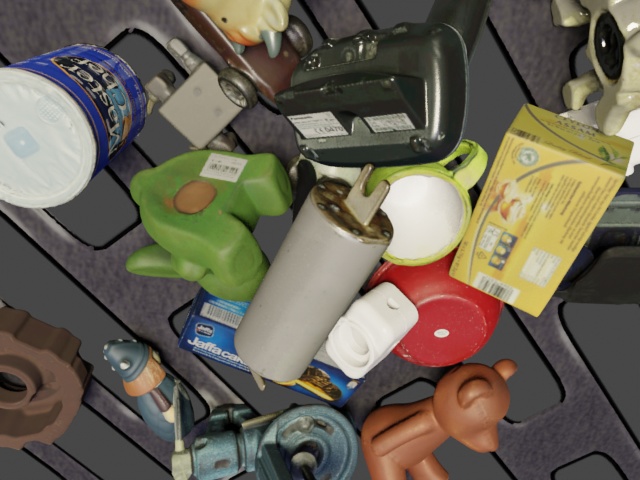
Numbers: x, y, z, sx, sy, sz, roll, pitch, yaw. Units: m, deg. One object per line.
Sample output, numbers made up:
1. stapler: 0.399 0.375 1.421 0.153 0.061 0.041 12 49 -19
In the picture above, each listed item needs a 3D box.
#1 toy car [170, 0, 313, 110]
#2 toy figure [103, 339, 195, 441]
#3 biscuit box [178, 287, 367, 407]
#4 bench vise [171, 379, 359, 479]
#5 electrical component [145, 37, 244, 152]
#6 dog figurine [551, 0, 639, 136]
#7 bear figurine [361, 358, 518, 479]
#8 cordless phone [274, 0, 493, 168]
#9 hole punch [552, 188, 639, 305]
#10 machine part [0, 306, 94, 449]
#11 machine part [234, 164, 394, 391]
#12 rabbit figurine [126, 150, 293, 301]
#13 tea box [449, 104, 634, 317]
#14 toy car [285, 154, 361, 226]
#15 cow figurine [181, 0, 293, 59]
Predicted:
1. toy car: -0.089 -0.196 0.437 0.202 0.053 0.089 47 69 -22
2. toy figure: -0.198 0.169 0.627 0.064 0.058 0.154 -5 122 26
3. biscuit box: -0.050 0.115 0.595 0.203 0.059 0.062 24 127 -11
4. bench vise: -0.046 0.240 0.578 0.224 0.241 0.128 8 92 -19
5. electrical component: -0.112 -0.121 0.489 0.102 0.045 0.078 38 102 -18
6. dog figurine: 0.297 -0.165 0.403 0.191 0.172 0.121 -13 117 11
7. bear figurine: 0.144 0.219 0.606 0.196 0.120 0.132 -33 76 34
8. cordless phone: 0.059 -0.150 0.436 0.147 0.184 0.088 4 147 38
9. hole punch: 0.307 0.009 0.546 0.142 0.092 0.115 -1 147 -3
10. machine part: -0.357 0.161 0.624 0.179 0.056 0.179 -1 117 -1
11. machine part: -0.010 0.039 0.460 0.079 0.079 0.243 23 121 -12
12. rabbit figurine: -0.105 0.009 0.512 0.159 0.121 0.170 4 146 12
13. tea box: 0.192 -0.023 0.488 0.098 0.068 0.169 27 134 16
14. toy car: -0.001 -0.002 0.532 0.056 0.074 0.201 -9 120 -26
15. cow figurine: -0.022 -0.215 0.385 0.195 0.086 0.127 -35 125 -25
